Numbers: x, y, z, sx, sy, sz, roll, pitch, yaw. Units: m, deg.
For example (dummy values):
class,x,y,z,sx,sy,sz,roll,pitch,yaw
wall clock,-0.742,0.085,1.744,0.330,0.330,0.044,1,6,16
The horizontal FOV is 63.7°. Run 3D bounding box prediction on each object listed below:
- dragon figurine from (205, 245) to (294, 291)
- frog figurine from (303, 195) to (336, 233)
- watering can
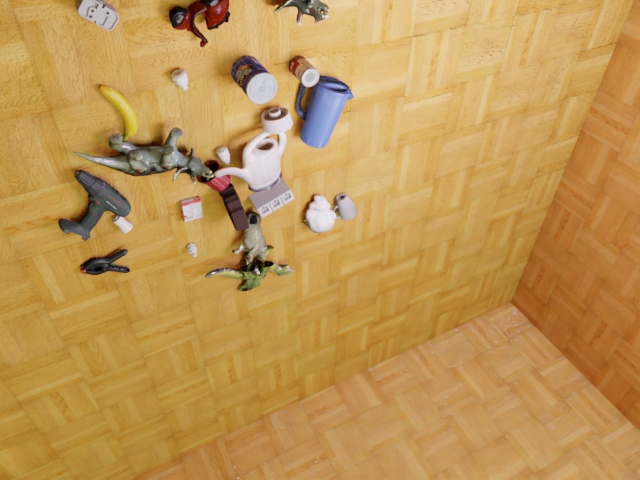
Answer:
class,x,y,z,sx,sy,sz,roll,pitch,yaw
dragon figurine,-0.302,0.156,2.227,0.412,0.124,0.237,-14,143,-23
frog figurine,0.007,-0.110,2.183,0.137,0.126,0.156,8,137,-17
watering can,-0.236,-0.259,1.830,0.353,0.105,0.219,-44,148,-32
